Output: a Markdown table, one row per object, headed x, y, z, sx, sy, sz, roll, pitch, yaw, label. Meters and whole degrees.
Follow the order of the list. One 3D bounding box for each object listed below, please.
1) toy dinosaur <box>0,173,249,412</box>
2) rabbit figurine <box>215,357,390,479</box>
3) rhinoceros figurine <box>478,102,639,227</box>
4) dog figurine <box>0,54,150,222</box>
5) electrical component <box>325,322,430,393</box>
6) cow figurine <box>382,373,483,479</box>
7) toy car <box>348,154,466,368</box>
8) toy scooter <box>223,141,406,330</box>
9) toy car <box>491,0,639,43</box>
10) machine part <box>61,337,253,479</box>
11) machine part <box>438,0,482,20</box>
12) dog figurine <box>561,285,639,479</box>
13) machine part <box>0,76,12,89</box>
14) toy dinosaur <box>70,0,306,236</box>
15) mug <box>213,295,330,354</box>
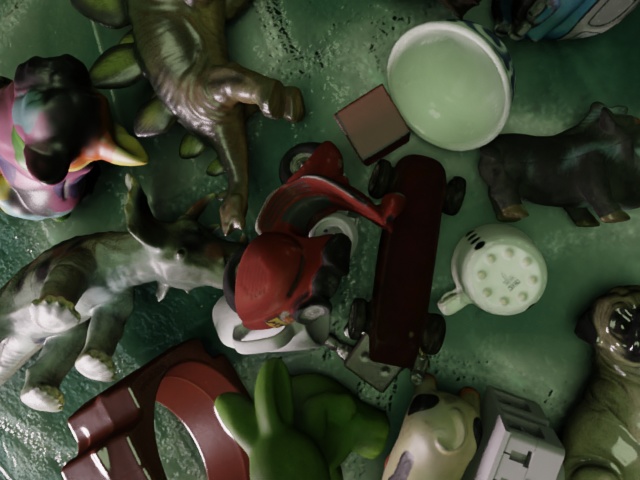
| x | y | z | sx | sy | sz | roll | pitch | yaw | label |
| --- | --- | --- | --- | --- | --- | --- | --- | --- | --- |
| -0.262 | 0.060 | 0.559 | 0.405 | 0.192 | 0.131 | -22 | 125 | 25 | toy dinosaur |
| -0.016 | 0.186 | 0.504 | 0.121 | 0.170 | 0.159 | -39 | 89 | 11 | rabbit figurine |
| 0.243 | -0.067 | 0.488 | 0.190 | 0.073 | 0.112 | -4 | 84 | 13 | rhinoceros figurine |
| -0.235 | -0.075 | 0.483 | 0.219 | 0.108 | 0.191 | 33 | 129 | 41 | dog figurine |
| 0.061 | 0.111 | 0.547 | 0.102 | 0.045 | 0.078 | 41 | 99 | 4 | electrical component |
| 0.095 | 0.238 | 0.513 | 0.086 | 0.127 | 0.194 | 22 | 97 | 10 | cow figurine |
| 0.081 | 0.017 | 0.511 | 0.089 | 0.053 | 0.202 | 11 | 80 | -7 | toy car |
| -0.001 | -0.001 | 0.457 | 0.135 | 0.075 | 0.184 | 12 | 74 | 38 | toy scooter |
| 0.230 | -0.230 | 0.457 | 0.103 | 0.109 | 0.161 | 28 | 109 | -12 | toy car |
| -0.127 | 0.211 | 0.511 | 0.087 | 0.201 | 0.201 | -31 | 90 | 15 | machine part |
| 0.100 | -0.237 | 0.472 | 0.084 | 0.139 | 0.039 | -27 | 131 | 8 | machine part |
| 0.263 | 0.153 | 0.500 | 0.172 | 0.121 | 0.190 | -24 | 77 | 8 | dog figurine |
| -0.393 | -0.105 | 0.589 | 0.243 | 0.079 | 0.079 | -26 | 91 | 12 | machine part |
| -0.138 | -0.230 | 0.520 | 0.199 | 0.105 | 0.471 | -13 | 83 | 15 | toy dinosaur |
| -0.055 | 0.081 | 0.538 | 0.107 | 0.109 | 0.080 | -12 | 114 | 21 | mug |
